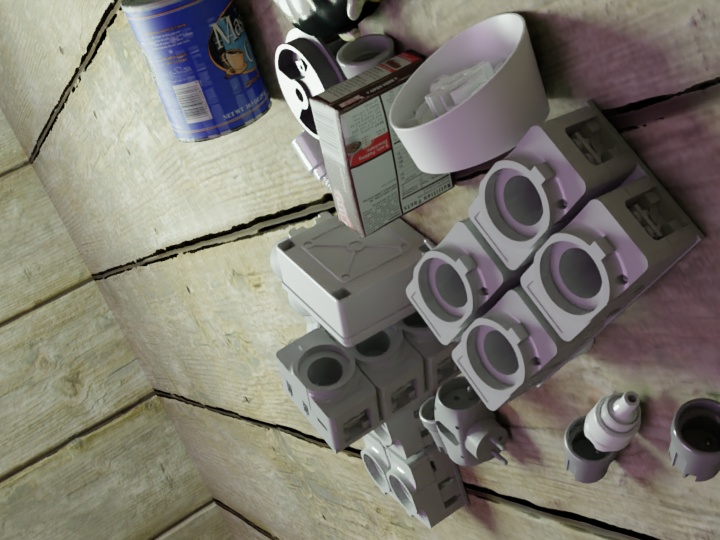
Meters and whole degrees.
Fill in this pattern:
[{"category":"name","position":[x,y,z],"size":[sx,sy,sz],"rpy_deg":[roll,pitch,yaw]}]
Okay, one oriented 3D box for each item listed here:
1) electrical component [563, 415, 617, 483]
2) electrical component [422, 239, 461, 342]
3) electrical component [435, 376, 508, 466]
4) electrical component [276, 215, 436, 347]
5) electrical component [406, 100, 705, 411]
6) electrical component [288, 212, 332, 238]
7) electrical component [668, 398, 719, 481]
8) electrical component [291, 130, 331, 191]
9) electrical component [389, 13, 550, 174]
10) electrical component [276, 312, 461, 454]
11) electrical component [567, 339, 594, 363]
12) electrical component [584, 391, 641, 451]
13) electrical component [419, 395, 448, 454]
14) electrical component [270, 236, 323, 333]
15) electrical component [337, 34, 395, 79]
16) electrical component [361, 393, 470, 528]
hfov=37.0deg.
[{"category":"electrical component","position":[0.174,0.137,0.815],"size":[0.040,0.040,0.046],"rpy_deg":[49,163,29]},{"category":"electrical component","position":[0.075,0.008,0.865],"size":[0.079,0.044,0.077],"rpy_deg":[51,158,25]},{"category":"electrical component","position":[0.107,0.147,0.977],"size":[0.079,0.043,0.077],"rpy_deg":[39,151,45]},{"category":"electrical component","position":[0.000,0.000,0.940],"size":[0.109,0.109,0.056],"rpy_deg":[40,149,44]},{"category":"electrical component","position":[0.109,-0.001,0.674],"size":[0.105,0.060,0.186],"rpy_deg":[55,143,16]},{"category":"electrical component","position":[-0.027,-0.005,1.080],"size":[0.089,0.050,0.055],"rpy_deg":[46,155,34]},{"category":"electrical component","position":[0.215,0.108,0.677],"size":[0.040,0.040,0.046],"rpy_deg":[48,163,30]},{"category":"electrical component","position":[-0.030,-0.098,0.976],"size":[0.078,0.040,0.040],"rpy_deg":[59,160,4]},{"category":"electrical component","position":[0.066,-0.106,0.662],"size":[0.099,0.099,0.064],"rpy_deg":[20,142,60]},{"category":"electrical component","position":[0.013,0.078,0.952],"size":[0.089,0.150,0.061],"rpy_deg":[45,156,35]},{"category":"electrical component","position":[0.132,0.046,0.775],"size":[0.055,0.047,0.055],"rpy_deg":[49,157,29]},{"category":"electrical component","position":[0.181,0.103,0.755],"size":[0.035,0.035,0.061],"rpy_deg":[52,156,22]},{"category":"electrical component","position":[0.084,0.150,1.046],"size":[0.040,0.040,0.046],"rpy_deg":[30,150,54]},{"category":"electrical component","position":[-0.054,0.027,1.185],"size":[0.138,0.052,0.074],"rpy_deg":[63,160,-6]},{"category":"electrical component","position":[0.012,-0.141,0.821],"size":[0.044,0.044,0.065],"rpy_deg":[38,155,46]},{"category":"electrical component","position":[0.041,0.174,1.148],"size":[0.105,0.060,0.186],"rpy_deg":[28,143,55]}]
